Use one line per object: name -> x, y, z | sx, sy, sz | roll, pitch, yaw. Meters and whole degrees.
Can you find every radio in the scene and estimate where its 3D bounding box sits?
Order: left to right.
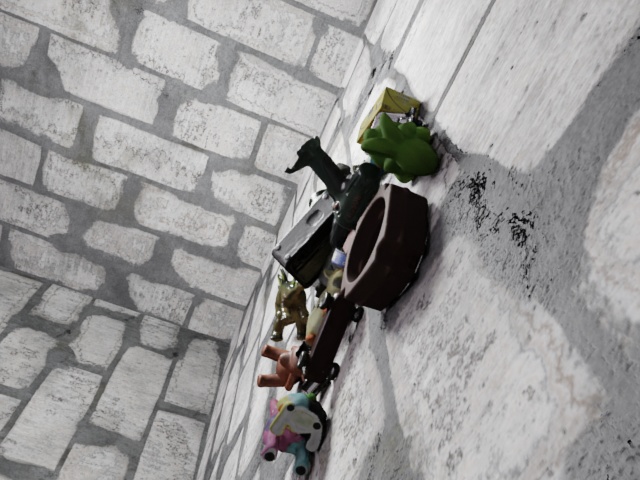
radio -> -0.003, -0.004, 1.312 | 0.229, 0.131, 0.073 | -49, 51, -4

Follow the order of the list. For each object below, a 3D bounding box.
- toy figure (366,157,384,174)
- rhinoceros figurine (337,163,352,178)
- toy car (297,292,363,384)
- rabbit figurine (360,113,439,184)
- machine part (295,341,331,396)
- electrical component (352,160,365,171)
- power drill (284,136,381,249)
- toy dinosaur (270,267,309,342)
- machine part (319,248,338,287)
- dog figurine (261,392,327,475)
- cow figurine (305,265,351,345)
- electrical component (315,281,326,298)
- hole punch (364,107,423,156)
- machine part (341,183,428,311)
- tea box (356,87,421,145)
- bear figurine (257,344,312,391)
toy figure -> 0.153, -0.198, 1.350 | 0.064, 0.058, 0.154 | 68, 157, 10
rhinoceros figurine -> 0.049, -0.149, 1.640 | 0.112, 0.073, 0.190 | -52, -18, -55
toy car -> 0.019, 0.205, 1.139 | 0.053, 0.089, 0.202 | -130, 60, -79
rabbit figurine -> 0.165, -0.183, 1.047 | 0.121, 0.159, 0.170 | -58, 26, 8
machine part -> -0.020, 0.293, 1.219 | 0.084, 0.039, 0.139 | -57, 32, 21
electrical component -> 0.121, -0.192, 1.557 | 0.102, 0.045, 0.078 | -120, 23, -81
power drill -> 0.020, -0.109, 1.176 | 0.086, 0.207, 0.232 | -29, -17, -43
toy dinosaur -> -0.086, 0.193, 1.564 | 0.471, 0.105, 0.198 | 118, 155, -58
machine part -> 0.062, 0.035, 1.287 | 0.079, 0.079, 0.243 | -95, 27, -69
dog figurine -> -0.061, 0.385, 1.159 | 0.219, 0.108, 0.191 | -114, 45, -80
cow figurine -> 0.031, 0.145, 1.232 | 0.127, 0.085, 0.194 | -94, 25, -54
electrical component -> 0.018, 0.132, 1.364 | 0.021, 0.063, 0.094 | 129, 159, -61
hole punch -> 0.179, -0.222, 1.218 | 0.116, 0.092, 0.142 | 23, 89, 50
machine part -> 0.120, 0.014, 0.997 | 0.201, 0.087, 0.201 | 120, 168, -48
tea box -> 0.167, -0.292, 1.339 | 0.169, 0.098, 0.068 | 133, 156, -61
bear figurine -> -0.082, 0.314, 1.362 | 0.195, 0.132, 0.120 | 119, 160, -66
